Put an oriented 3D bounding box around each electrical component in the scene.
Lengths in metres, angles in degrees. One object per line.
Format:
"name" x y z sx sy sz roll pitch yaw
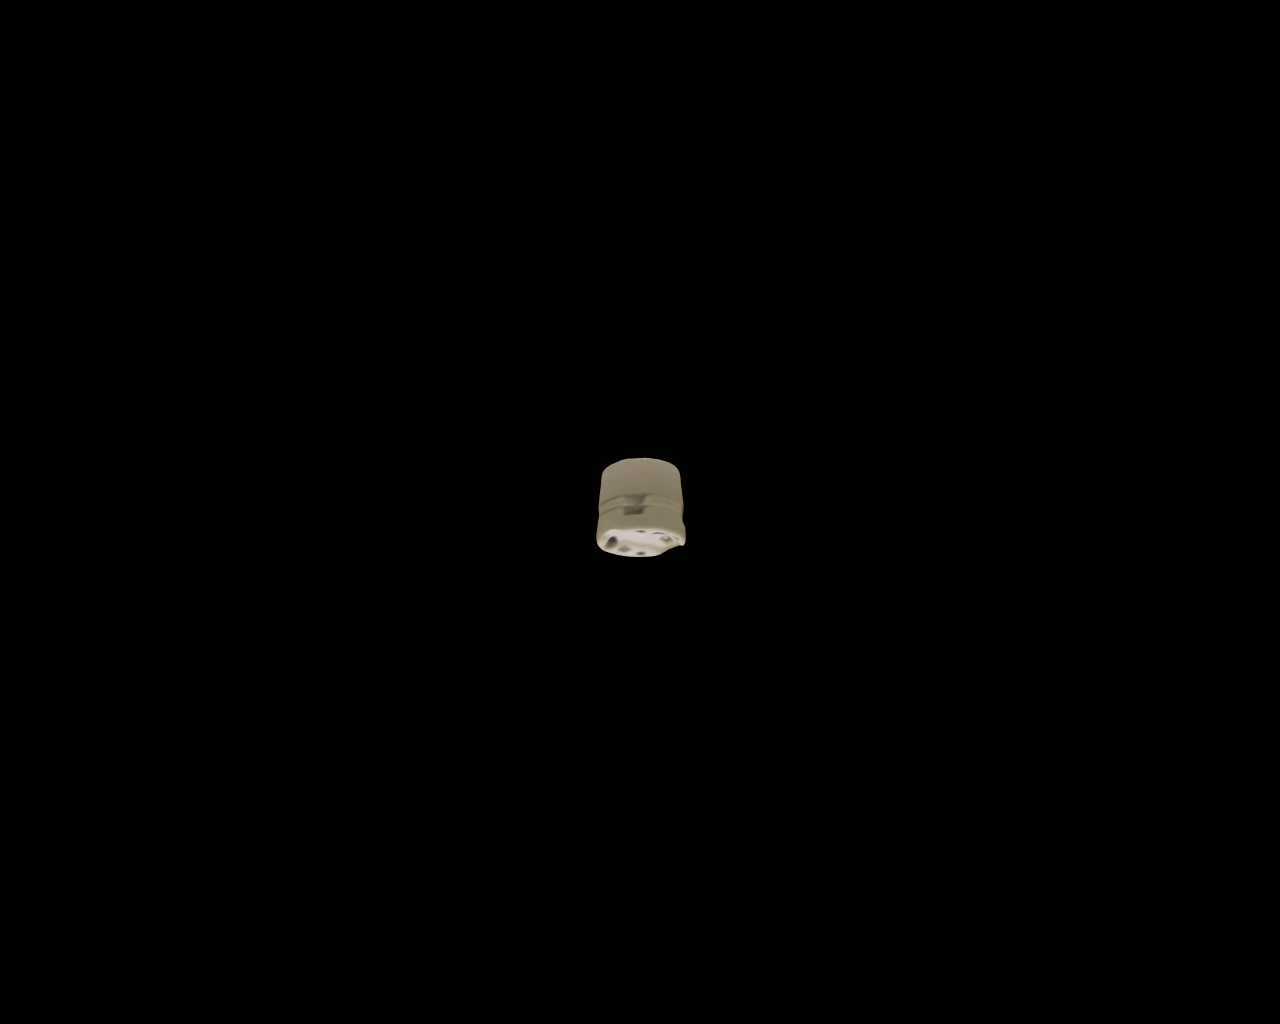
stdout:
"electrical component" 0.001 -0.003 0.650 0.055 0.047 0.055 0 -22 0
